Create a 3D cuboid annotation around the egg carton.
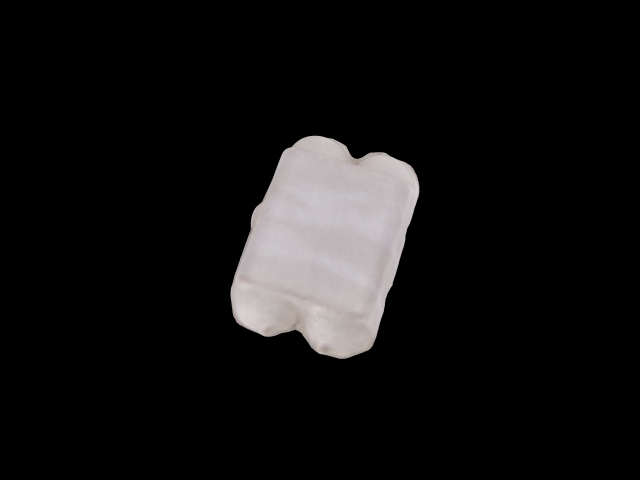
[{"bbox_3d":[0.004,0.001,0.400,0.107,0.069,0.150,17,75,5],"label":"egg carton"}]
